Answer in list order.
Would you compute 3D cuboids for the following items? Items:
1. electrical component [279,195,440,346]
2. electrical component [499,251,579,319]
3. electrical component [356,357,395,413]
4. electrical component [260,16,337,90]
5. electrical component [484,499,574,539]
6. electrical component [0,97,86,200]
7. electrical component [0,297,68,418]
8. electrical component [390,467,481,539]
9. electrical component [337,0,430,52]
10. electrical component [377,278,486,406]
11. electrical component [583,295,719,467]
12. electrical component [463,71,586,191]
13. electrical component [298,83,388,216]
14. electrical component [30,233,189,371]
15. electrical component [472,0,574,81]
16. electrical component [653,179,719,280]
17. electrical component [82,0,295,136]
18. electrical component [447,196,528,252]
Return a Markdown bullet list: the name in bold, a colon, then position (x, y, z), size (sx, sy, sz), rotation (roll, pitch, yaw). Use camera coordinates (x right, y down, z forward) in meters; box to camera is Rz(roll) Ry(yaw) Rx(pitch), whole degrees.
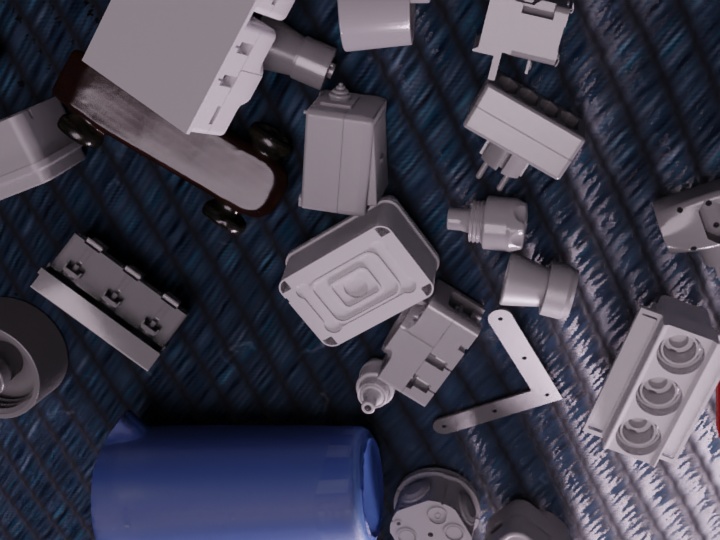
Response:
- **electrical component**: position (0.000, 0.000, 0.877), size (0.113, 0.057, 0.078), rotation (-29, 113, 23)
- **electrical component**: position (0.143, 0.013, 0.862), size (0.055, 0.045, 0.045), rotation (14, 117, 6)
- **electrical component**: position (0.013, 0.102, 0.924), size (0.035, 0.061, 0.035), rotation (5, 116, 10)
- **electrical component**: position (-0.050, -0.165, 0.827), size (0.065, 0.044, 0.044), rotation (23, 117, -3)
- **electrical component**: position (0.158, 0.255, 0.963), size (0.095, 0.059, 0.053), rotation (41, 116, -8)
- **electrical component**: position (-0.297, -0.094, 0.896), size (0.113, 0.078, 0.057), rotation (-17, 107, 20)
- **electrical component**: position (-0.334, 0.086, 0.997), size (0.108, 0.060, 0.108), rotation (5, 115, 11)
- **electrical component**: position (0.068, 0.224, 0.974), size (0.080, 0.051, 0.080), rotation (5, 115, 11)
- **electrical component**: position (0.020, -0.208, 0.755), size (0.060, 0.108, 0.108), rotation (1, 115, 5)
- **electrical component**: position (0.056, 0.058, 0.900), size (0.056, 0.050, 0.089), rotation (32, 117, -3)
- **electrical component**: position (0.239, 0.087, 0.864), size (0.079, 0.063, 0.121), rotation (20, 117, 3)
- **electrical component**: position (0.116, -0.095, 0.816), size (0.083, 0.047, 0.075), rotation (30, 117, -2)
- **electrical component**: position (-0.009, -0.097, 0.836), size (0.061, 0.061, 0.096), rotation (9, 116, 8)
- **electrical component**: position (-0.214, 0.025, 0.935), size (0.121, 0.079, 0.063), rotation (37, 87, -5)
- **electrical component**: position (0.119, -0.179, 0.781), size (0.064, 0.042, 0.081), rotation (13, 118, 3)
- **electrical component**: position (0.272, -0.029, 0.813), size (0.077, 0.043, 0.079), rotation (-18, 109, 20)
- **electrical component**: position (-0.106, -0.203, 0.778), size (0.105, 0.060, 0.186), rotation (36, 105, 18)
- **electrical component**: position (0.100, -0.038, 0.849), size (0.062, 0.043, 0.043), rotation (6, 116, 11)
